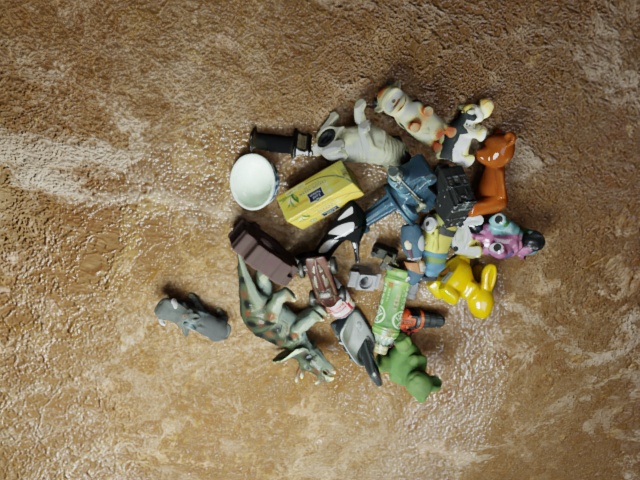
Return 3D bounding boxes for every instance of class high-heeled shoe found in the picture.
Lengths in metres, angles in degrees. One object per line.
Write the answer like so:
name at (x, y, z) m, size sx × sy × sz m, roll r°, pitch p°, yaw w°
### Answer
high-heeled shoe at (-0.003, -0.004, 1.251) m, size 0.249 × 0.086 × 0.145 m, roll -9°, pitch 91°, yaw 28°

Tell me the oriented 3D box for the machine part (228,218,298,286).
machine part at (-0.125, 0.026, 1.206) m, size 0.179 × 0.179 × 0.056 m, roll 37°, pitch 98°, yaw -26°

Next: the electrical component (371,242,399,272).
electrical component at (0.164, 0.042, 1.335) m, size 0.078 × 0.102 × 0.045 m, roll 18°, pitch 106°, yaw 5°

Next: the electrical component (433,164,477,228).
electrical component at (0.310, -0.111, 1.280) m, size 0.058 × 0.134 × 0.114 m, roll -10°, pitch 152°, yaw -12°

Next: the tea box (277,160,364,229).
tea box at (0.002, -0.098, 1.199) m, size 0.170 × 0.068 × 0.098 m, roll -30°, pitch 160°, yaw 14°

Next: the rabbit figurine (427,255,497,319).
rabbit figurine at (0.394, 0.128, 1.421) m, size 0.173 × 0.122 × 0.162 m, roll 44°, pitch 74°, yaw -7°

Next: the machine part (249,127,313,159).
machine part at (-0.084, -0.213, 1.169) m, size 0.139 × 0.084 × 0.039 m, roll 4°, pitch 141°, yaw -7°

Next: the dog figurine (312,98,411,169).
dog figurine at (0.096, -0.198, 1.215) m, size 0.172 × 0.121 × 0.190 m, roll -17°, pitch 142°, yaw 30°

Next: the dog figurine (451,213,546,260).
dog figurine at (0.466, 0.001, 1.392) m, size 0.219 × 0.192 × 0.108 m, roll 11°, pitch 78°, yaw -46°

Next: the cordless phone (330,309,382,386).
cordless phone at (0.102, 0.278, 1.369) m, size 0.089 × 0.184 × 0.146 m, roll -28°, pitch 118°, yaw 3°

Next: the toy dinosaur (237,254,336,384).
toy dinosaur at (-0.113, 0.192, 1.316) m, size 0.192 × 0.131 × 0.404 m, roll -45°, pitch 110°, yaw 7°

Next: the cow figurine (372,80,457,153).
cow figurine at (0.201, -0.283, 1.197) m, size 0.194 × 0.127 × 0.085 m, roll 26°, pitch 106°, yaw -38°

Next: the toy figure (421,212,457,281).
toy figure at (0.292, 0.015, 1.364) m, size 0.089 × 0.082 × 0.180 m, roll -5°, pitch 108°, yaw -33°

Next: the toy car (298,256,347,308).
toy car at (0.007, 0.099, 1.221) m, size 0.089 × 0.053 × 0.202 m, roll -5°, pitch 147°, yaw 8°

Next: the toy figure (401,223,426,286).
toy figure at (0.230, 0.037, 1.317) m, size 0.064 × 0.058 × 0.154 m, roll -13°, pitch 98°, yaw -29°

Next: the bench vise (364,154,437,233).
bench vise at (0.166, -0.084, 1.238) m, size 0.240 × 0.129 × 0.223 m, roll -35°, pitch 163°, yaw 17°

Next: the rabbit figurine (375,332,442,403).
rabbit figurine at (0.235, 0.351, 1.379) m, size 0.121 × 0.170 × 0.159 m, roll -39°, pitch 113°, yaw 4°

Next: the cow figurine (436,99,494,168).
cow figurine at (0.337, -0.260, 1.264) m, size 0.098 × 0.068 × 0.167 m, roll 16°, pitch 107°, yaw -15°

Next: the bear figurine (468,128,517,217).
bear figurine at (0.401, -0.165, 1.293) m, size 0.132 × 0.120 × 0.195 m, roll -8°, pitch 113°, yaw -8°

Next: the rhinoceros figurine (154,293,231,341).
rhinoceros figurine at (-0.299, 0.186, 1.261) m, size 0.190 × 0.112 × 0.073 m, roll 33°, pitch 104°, yaw -33°
